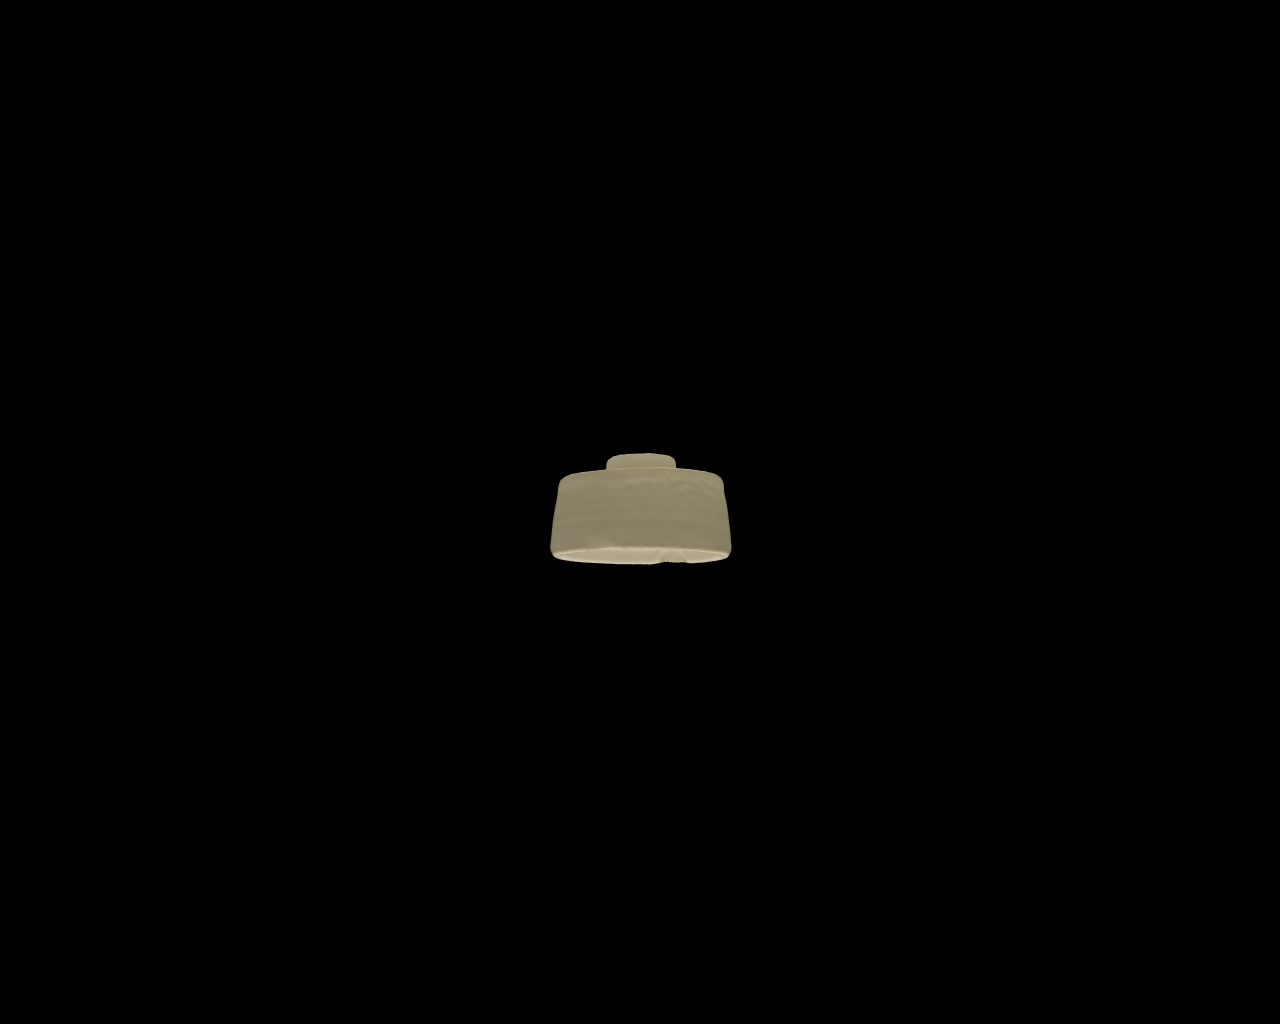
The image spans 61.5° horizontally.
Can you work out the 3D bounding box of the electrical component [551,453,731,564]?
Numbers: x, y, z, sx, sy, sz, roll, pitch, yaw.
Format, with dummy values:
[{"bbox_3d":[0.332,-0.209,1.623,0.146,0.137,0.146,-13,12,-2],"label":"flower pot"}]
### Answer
[{"bbox_3d":[0.001,-0.003,0.650,0.108,0.060,0.108,0,-7,0],"label":"electrical component"}]
